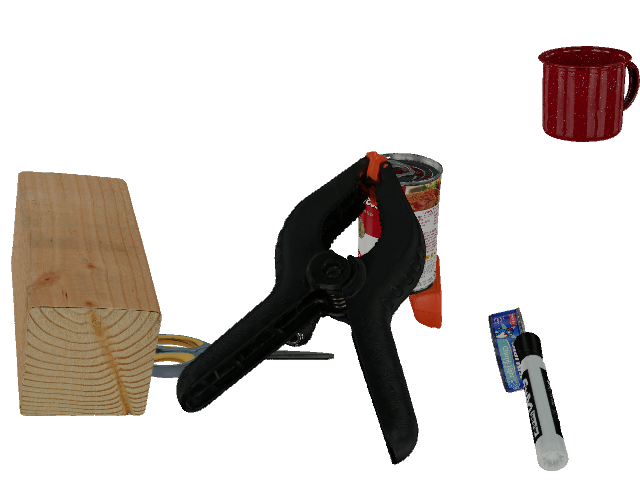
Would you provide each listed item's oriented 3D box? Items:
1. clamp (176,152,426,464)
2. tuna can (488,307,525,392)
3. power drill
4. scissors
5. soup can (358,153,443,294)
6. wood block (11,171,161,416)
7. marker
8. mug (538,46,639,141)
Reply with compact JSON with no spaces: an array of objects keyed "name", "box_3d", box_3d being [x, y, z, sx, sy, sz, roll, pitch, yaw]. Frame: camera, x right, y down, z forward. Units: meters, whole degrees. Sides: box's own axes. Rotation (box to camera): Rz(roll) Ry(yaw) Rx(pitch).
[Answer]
[{"name":"clamp","box_3d":[0.016,0.032,0.542,0.120,0.171,0.039,22,-26,15]},{"name":"tuna can","box_3d":[0.203,0.116,1.124,0.034,0.086,0.086,-14,-3,11]},{"name":"power drill","box_3d":[0.046,0.065,1.233,0.188,0.057,0.184,1,28,6]},{"name":"scissors","box_3d":[-0.093,0.120,1.064,0.202,0.016,0.096,6,17,9]},{"name":"soup can","box_3d":[0.065,-0.014,0.887,0.068,0.102,0.068,0,25,0]},{"name":"wood block","box_3d":[-0.185,0.034,0.814,0.090,0.091,0.206,3,28,-20]},{"name":"marker","box_3d":[0.146,0.103,0.712,0.020,0.020,0.121,0,35,1]},{"name":"mug","box_3d":[0.283,-0.154,1.111,0.117,0.081,0.093,-14,25,-24]}]
